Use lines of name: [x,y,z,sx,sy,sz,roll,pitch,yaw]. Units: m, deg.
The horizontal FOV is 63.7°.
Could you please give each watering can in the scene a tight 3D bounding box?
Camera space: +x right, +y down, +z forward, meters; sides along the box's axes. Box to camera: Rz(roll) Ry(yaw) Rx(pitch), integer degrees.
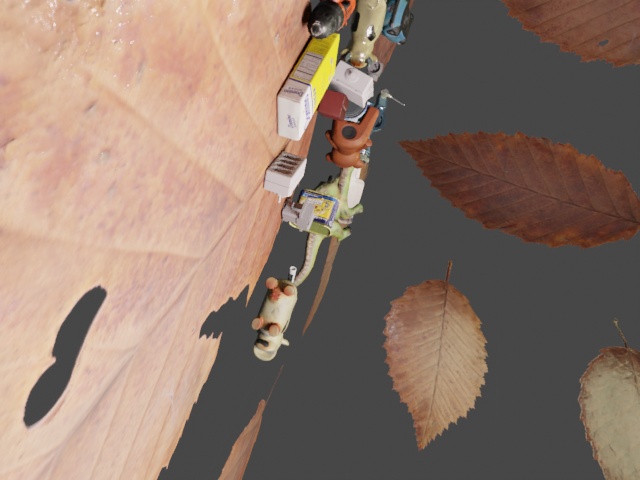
watering can: [0.082,-0.160,1.720,0.349,0.104,0.223,-21,130,-80]

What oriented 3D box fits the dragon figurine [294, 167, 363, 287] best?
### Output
dragon figurine: [0.004,-0.074,1.464,0.416,0.123,0.238,-60,152,-19]
